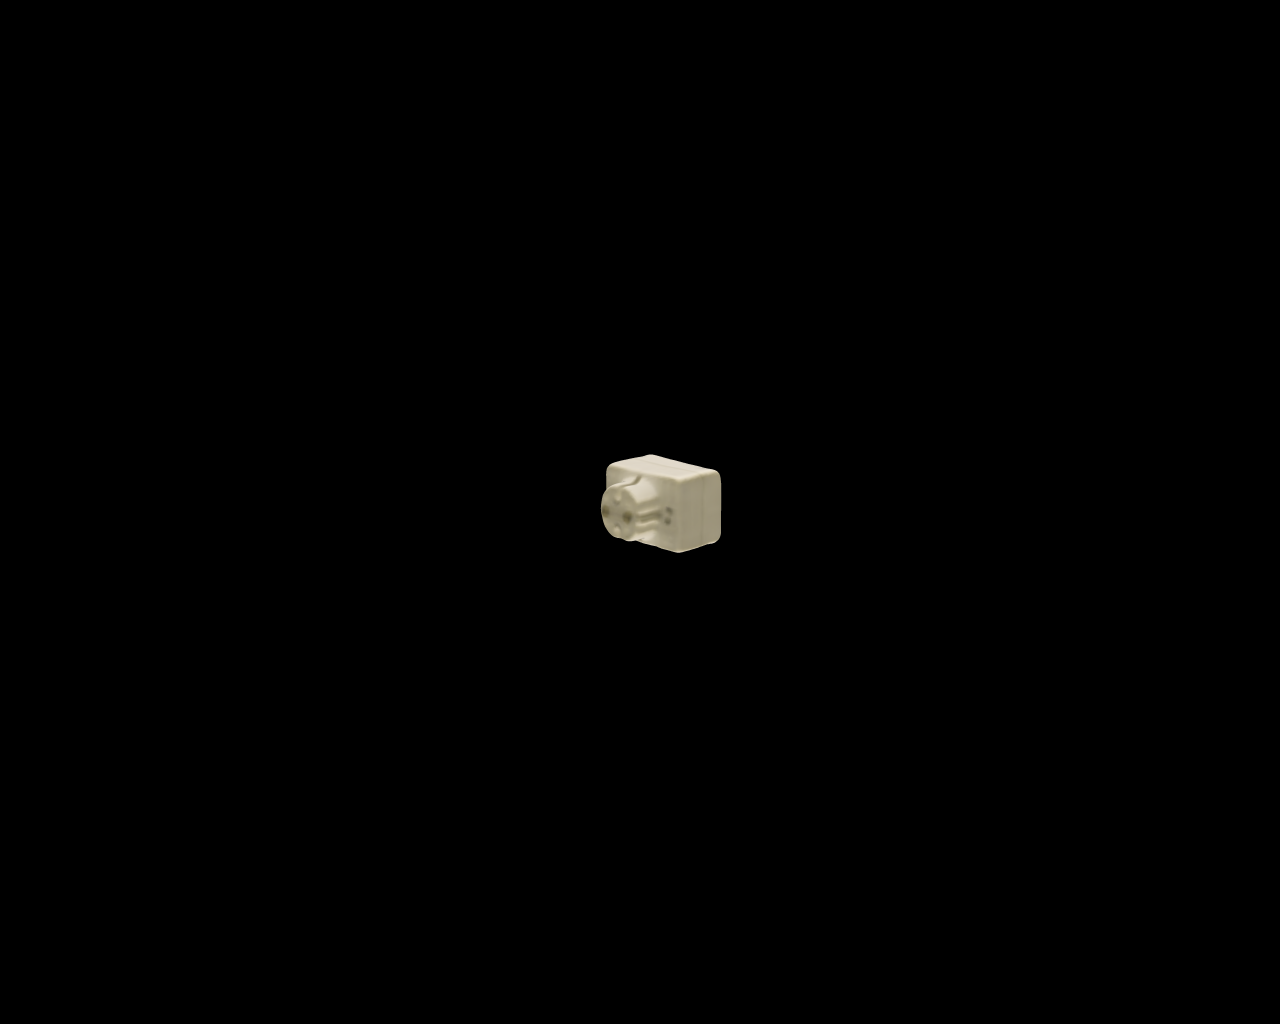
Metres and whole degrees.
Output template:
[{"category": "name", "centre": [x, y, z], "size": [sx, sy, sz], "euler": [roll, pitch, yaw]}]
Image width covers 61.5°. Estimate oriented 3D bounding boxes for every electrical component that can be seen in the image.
[{"category": "electrical component", "centre": [0.001, -0.003, 0.650], "size": [0.077, 0.047, 0.066], "euler": [-14, 20, -42]}]
